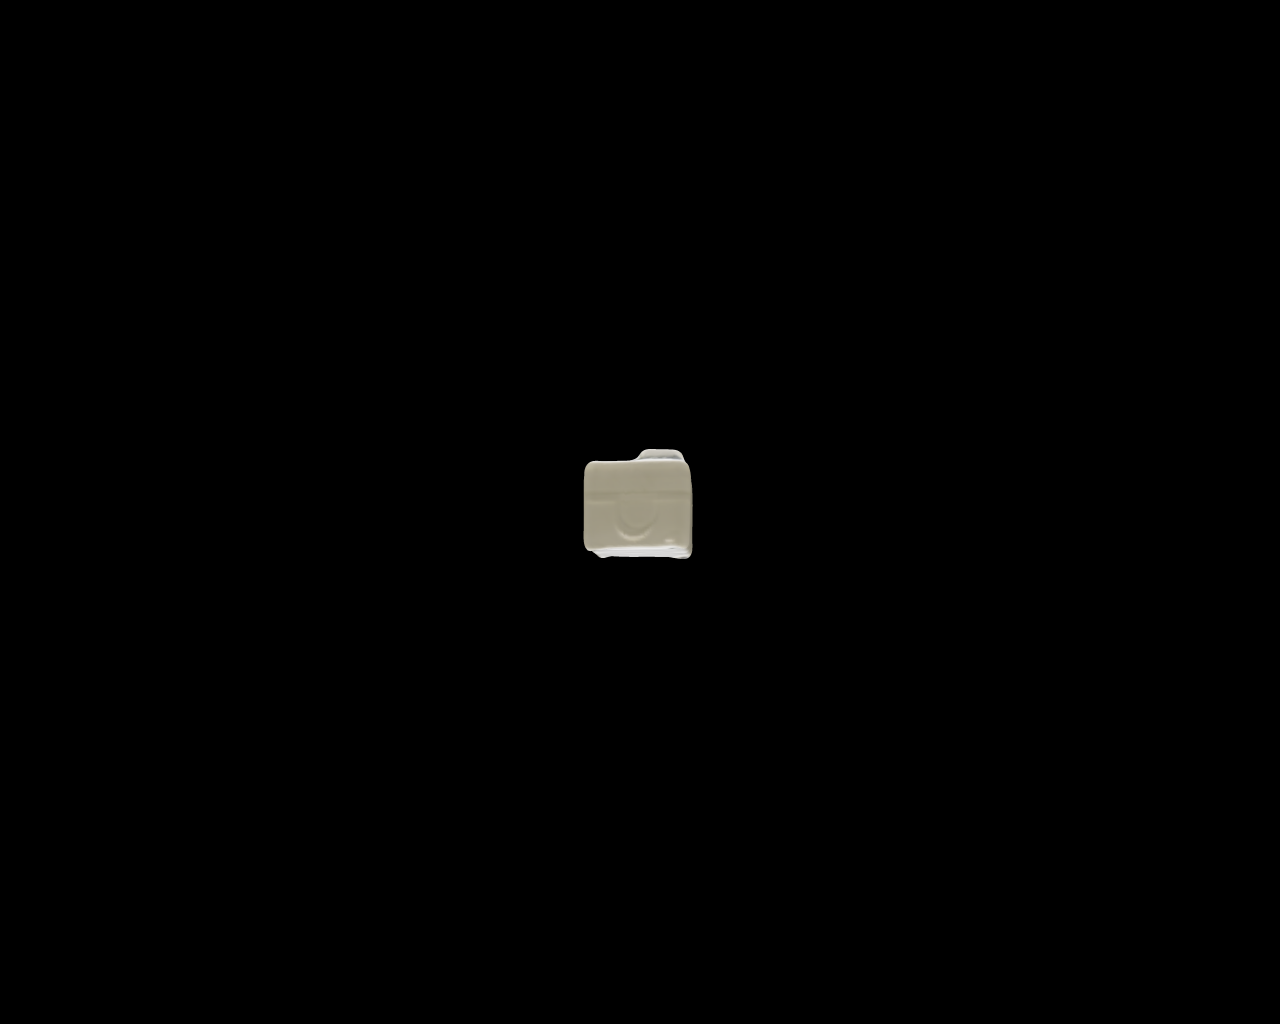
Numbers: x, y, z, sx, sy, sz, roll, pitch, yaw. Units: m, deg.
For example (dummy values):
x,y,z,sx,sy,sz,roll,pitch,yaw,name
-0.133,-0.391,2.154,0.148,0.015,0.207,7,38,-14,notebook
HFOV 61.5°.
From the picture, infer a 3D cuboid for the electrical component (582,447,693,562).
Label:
x,y,z,sx,sy,sz,roll,pitch,yaw,name
0.001,-0.003,0.650,0.062,0.061,0.096,0,-7,4,electrical component
